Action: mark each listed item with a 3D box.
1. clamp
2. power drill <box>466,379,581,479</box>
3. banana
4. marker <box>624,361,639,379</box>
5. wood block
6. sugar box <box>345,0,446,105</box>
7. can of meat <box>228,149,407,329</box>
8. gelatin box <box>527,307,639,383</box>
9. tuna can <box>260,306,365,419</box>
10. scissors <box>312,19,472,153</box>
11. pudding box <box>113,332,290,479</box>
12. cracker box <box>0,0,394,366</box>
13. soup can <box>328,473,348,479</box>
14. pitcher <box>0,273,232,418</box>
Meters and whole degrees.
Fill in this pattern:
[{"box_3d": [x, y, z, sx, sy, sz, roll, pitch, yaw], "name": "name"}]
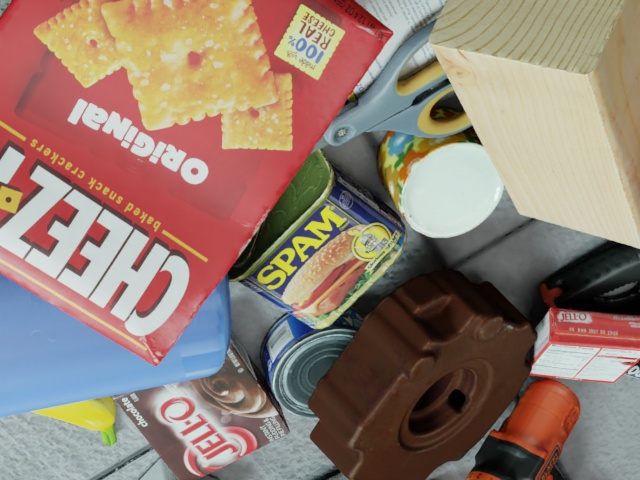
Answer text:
[{"box_3d": [0.274, 0.026, 0.814, 0.209, 0.036, 0.165, -2, 131, -14], "name": "clamp"}, {"box_3d": [0.158, 0.227, 0.851, 0.184, 0.057, 0.187, -50, 143, -25], "name": "power drill"}, {"box_3d": [-0.217, 0.103, 0.713, 0.197, 0.037, 0.070, 16, 116, -26], "name": "banana"}, {"box_3d": [0.263, 0.105, 0.878, 0.121, 0.020, 0.020, 18, 115, -27], "name": "marker"}, {"box_3d": [0.148, -0.085, 0.615, 0.090, 0.091, 0.206, -63, 148, -13], "name": "wood block"}, {"box_3d": [0.017, -0.126, 0.631, 0.176, 0.048, 0.093, -29, 128, 6], "name": "sugar box"}, {"box_3d": [-0.005, 0.001, 0.702, 0.102, 0.057, 0.083, -45, 127, 14], "name": "can of meat"}, {"box_3d": [0.197, 0.079, 0.797, 0.073, 0.030, 0.089, 5, 156, -1], "name": "gelatin box"}, {"box_3d": [0.002, 0.088, 0.775, 0.086, 0.034, 0.086, -8, 125, -12], "name": "tuna can"}, {"box_3d": [0.027, -0.063, 0.645, 0.202, 0.016, 0.096, -37, 140, 12], "name": "scissors"}, {"box_3d": [-0.084, 0.115, 0.762, 0.090, 0.039, 0.113, -27, 127, 1], "name": "pudding box"}, {"box_3d": [-0.091, -0.069, 0.538, 0.164, 0.072, 0.213, 36, 88, -24], "name": "cracker box"}, {"box_3d": [0.029, 0.217, 0.848, 0.102, 0.068, 0.068, -30, 126, 3], "name": "soup can"}, {"box_3d": [-0.182, 0.032, 0.631, 0.242, 0.145, 0.149, -6, 136, -18], "name": "pitcher"}]
